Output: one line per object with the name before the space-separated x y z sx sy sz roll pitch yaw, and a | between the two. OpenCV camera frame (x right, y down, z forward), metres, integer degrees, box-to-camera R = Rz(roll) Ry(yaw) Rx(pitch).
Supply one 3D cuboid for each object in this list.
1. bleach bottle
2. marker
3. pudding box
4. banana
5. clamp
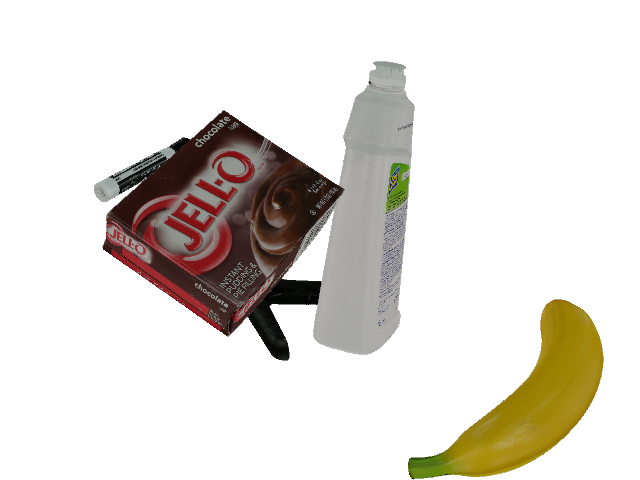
bleach bottle | 0.046 -0.032 0.939 0.068 0.251 0.102 13 20 17
marker | -0.163 -0.069 1.008 0.020 0.020 0.120 0 26 42
pudding box | -0.054 -0.012 0.607 0.090 0.039 0.113 34 49 9
banana | 0.127 0.083 0.624 0.070 0.037 0.197 14 30 32
clamp | -0.073 0.066 1.198 0.210 0.036 0.164 15 29 24
